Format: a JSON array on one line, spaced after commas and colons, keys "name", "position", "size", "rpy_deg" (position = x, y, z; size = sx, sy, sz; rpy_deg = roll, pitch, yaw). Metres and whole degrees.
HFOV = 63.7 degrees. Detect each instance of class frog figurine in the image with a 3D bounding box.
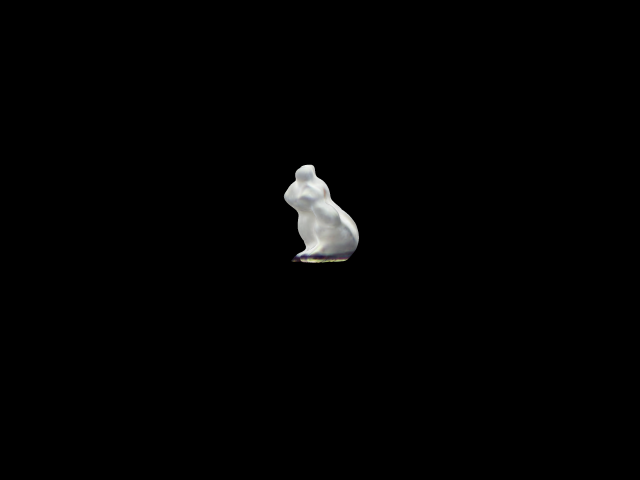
[{"name": "frog figurine", "position": [0.003, -0.043, 0.850], "size": [0.123, 0.160, 0.137], "rpy_deg": [0, -2, 2]}]
